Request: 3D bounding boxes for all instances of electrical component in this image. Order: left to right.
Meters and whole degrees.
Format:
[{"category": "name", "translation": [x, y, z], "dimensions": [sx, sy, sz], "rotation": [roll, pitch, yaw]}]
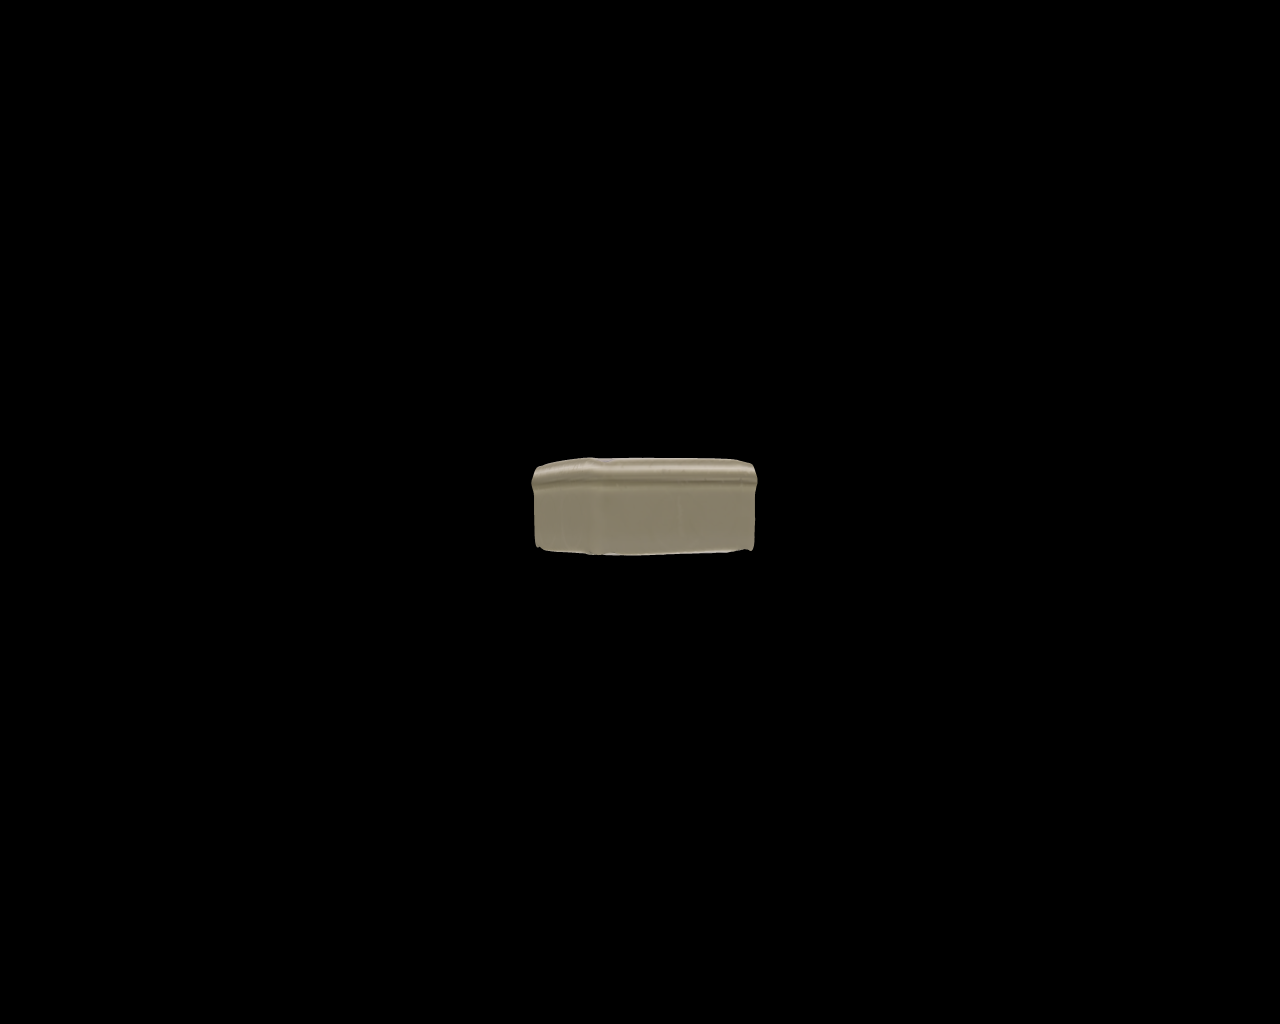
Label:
[{"category": "electrical component", "translation": [0.001, -0.003, 0.650], "dimensions": [0.109, 0.056, 0.108], "rotation": [0, 0, -25]}]
